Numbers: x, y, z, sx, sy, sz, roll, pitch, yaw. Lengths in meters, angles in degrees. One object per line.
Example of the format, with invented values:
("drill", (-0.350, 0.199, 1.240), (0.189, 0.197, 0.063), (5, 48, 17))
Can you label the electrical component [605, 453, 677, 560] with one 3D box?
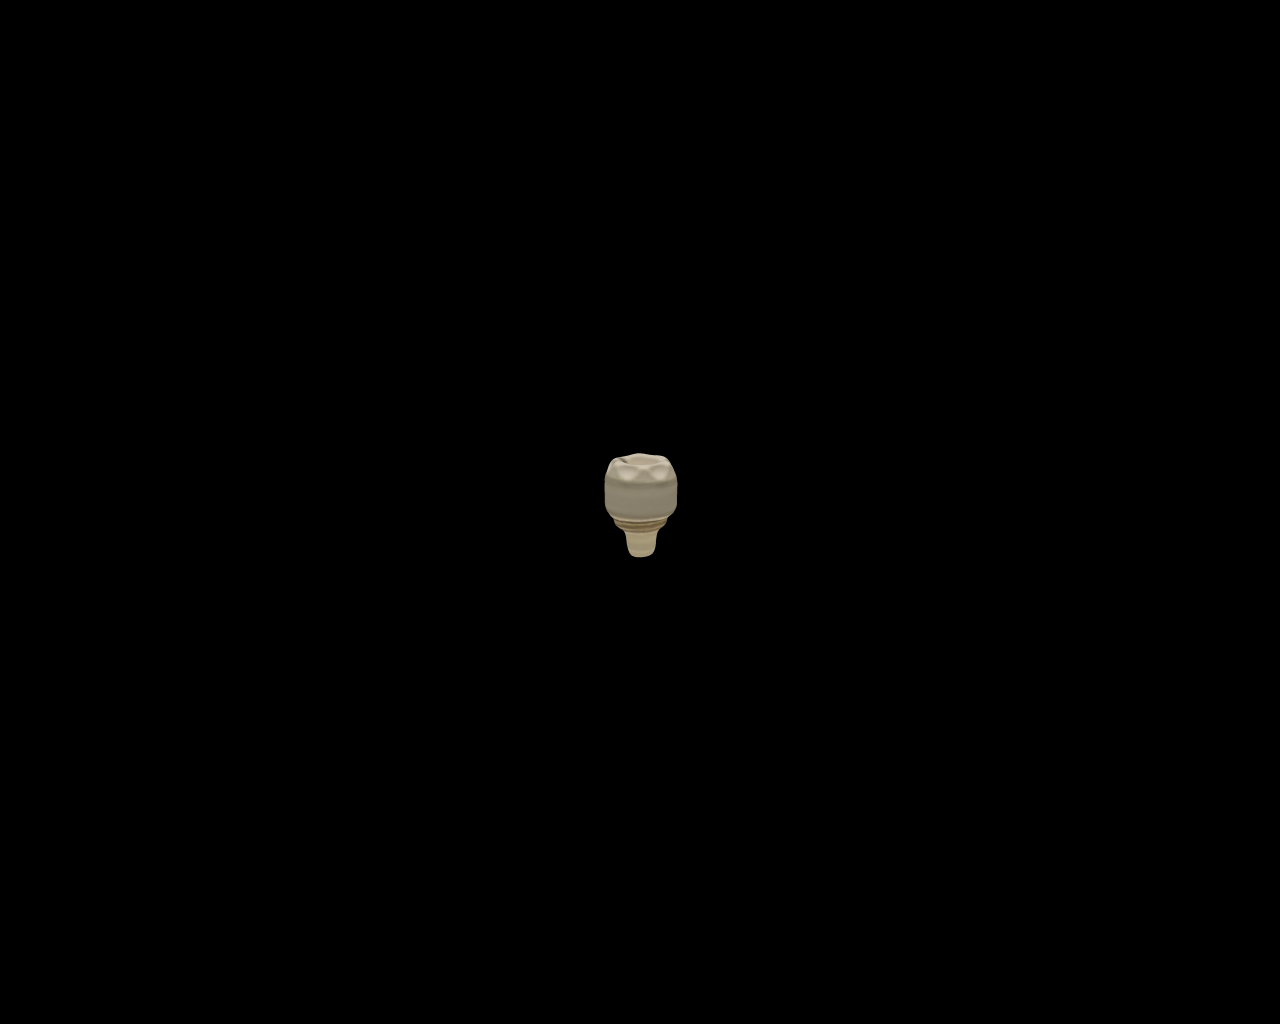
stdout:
("electrical component", (0.001, -0.003, 0.650), (0.043, 0.062, 0.043), (0, 16, 0))
